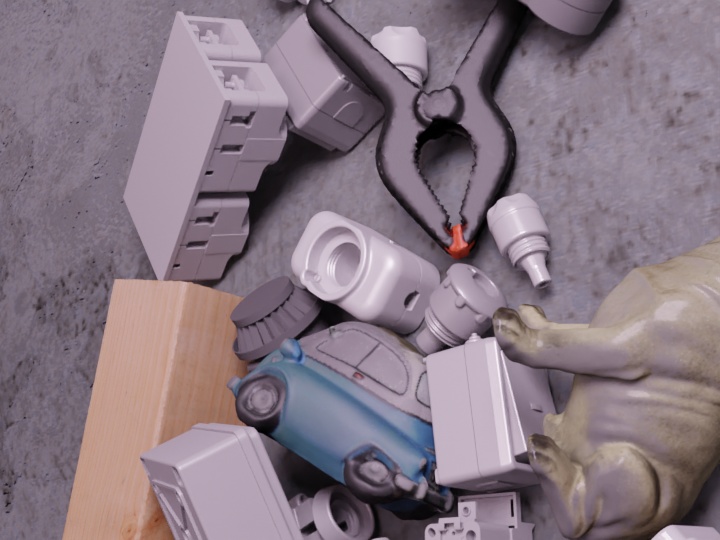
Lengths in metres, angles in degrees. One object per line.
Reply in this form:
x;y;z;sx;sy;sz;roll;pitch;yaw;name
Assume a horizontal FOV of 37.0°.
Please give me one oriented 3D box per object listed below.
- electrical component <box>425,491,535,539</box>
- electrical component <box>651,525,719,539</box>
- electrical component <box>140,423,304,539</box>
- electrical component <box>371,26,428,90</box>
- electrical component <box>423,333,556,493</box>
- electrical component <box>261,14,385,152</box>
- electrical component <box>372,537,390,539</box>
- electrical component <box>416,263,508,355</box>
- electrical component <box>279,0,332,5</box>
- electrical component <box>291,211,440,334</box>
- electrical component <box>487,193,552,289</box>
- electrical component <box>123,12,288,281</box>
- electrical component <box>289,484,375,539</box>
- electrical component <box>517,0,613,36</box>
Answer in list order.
0.071;0.172;0.636;0.042;0.064;0.081;-15;68;37;electrical component
0.154;0.188;0.551;0.113;0.078;0.057;-51;53;16;electrical component
-0.087;0.157;0.689;0.109;0.056;0.108;-14;99;66;electrical component
0.028;-0.142;0.784;0.043;0.043;0.062;-12;70;37;electrical component
0.083;0.082;0.655;0.061;0.062;0.096;-20;64;34;electrical component
-0.032;-0.143;0.822;0.061;0.062;0.096;-44;53;21;electrical component
0.013;0.210;0.662;0.051;0.080;0.080;42;104;45;electrical component
0.062;0.030;0.702;0.062;0.048;0.048;-49;51;26;electrical component
-0.039;-0.242;0.870;0.077;0.044;0.079;-29;60;30;electrical component
0.000;0.000;0.752;0.095;0.059;0.053;32;98;41;electrical component
0.106;-0.017;0.686;0.035;0.035;0.061;-34;59;27;electrical component
-0.122;-0.091;0.841;0.105;0.060;0.186;60;139;35;electrical component
-0.023;0.175;0.726;0.055;0.048;0.066;-40;54;33;electrical component
0.109;-0.218;0.688;0.138;0.052;0.073;35;130;9;electrical component
